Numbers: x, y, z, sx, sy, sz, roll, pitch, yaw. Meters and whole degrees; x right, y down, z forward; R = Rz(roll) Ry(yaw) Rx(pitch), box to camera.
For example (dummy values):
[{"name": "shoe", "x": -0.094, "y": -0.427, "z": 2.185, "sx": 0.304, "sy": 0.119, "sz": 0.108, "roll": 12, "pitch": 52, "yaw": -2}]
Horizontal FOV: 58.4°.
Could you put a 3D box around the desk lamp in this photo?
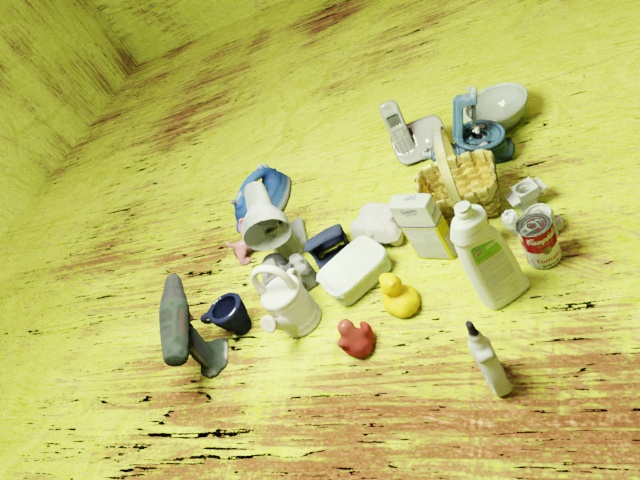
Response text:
[{"name": "desk lamp", "x": -0.124, "y": -0.038, "z": 1.480, "sx": 0.118, "sy": 0.214, "sz": 0.203, "roll": -27, "pitch": 37, "yaw": 10}]

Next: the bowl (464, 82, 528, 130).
[{"name": "bowl", "x": 0.458, "y": -0.327, "z": 1.476, "sx": 0.167, "sy": 0.075, "sz": 0.167, "roll": -20, "pitch": 39, "yaw": 18}]

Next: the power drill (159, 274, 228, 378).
[{"name": "power drill", "x": -0.302, "y": 0.216, "z": 1.338, "sx": 0.075, "sy": 0.209, "sz": 0.229, "roll": -25, "pitch": 38, "yaw": 12}]

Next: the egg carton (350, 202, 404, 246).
[{"name": "egg carton", "x": 0.147, "y": -0.037, "z": 1.394, "sx": 0.149, "sy": 0.070, "sz": 0.107, "roll": 6, "pitch": 52, "yaw": 41}]

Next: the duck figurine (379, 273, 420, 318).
[{"name": "duck figurine", "x": 0.160, "y": 0.109, "z": 1.210, "sx": 0.077, "sy": 0.086, "sz": 0.104, "roll": -37, "pitch": 37, "yaw": -3}]

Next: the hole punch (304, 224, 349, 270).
[{"name": "hole punch", "x": 0.013, "y": 0.005, "z": 1.431, "sx": 0.108, "sy": 0.091, "sz": 0.101, "roll": -29, "pitch": 37, "yaw": 7}]

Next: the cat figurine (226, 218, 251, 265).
[{"name": "cat figurine", "x": -0.205, "y": -0.013, "z": 1.594, "sx": 0.128, "sy": 0.118, "sz": 0.067, "roll": -42, "pitch": 38, "yaw": -11}]

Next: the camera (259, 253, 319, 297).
[{"name": "camera", "x": -0.094, "y": 0.077, "z": 1.424, "sx": 0.143, "sy": 0.101, "sz": 0.136, "roll": -32, "pitch": 37, "yaw": 4}]

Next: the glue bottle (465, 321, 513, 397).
[{"name": "glue bottle", "x": 0.275, "y": 0.190, "z": 0.961, "sx": 0.037, "sy": 0.174, "sz": 0.078, "roll": -30, "pitch": 37, "yaw": 6}]

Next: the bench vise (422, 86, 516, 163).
[{"name": "bench vise", "x": 0.337, "y": -0.245, "z": 1.354, "sx": 0.207, "sy": 0.220, "sz": 0.121, "roll": -28, "pitch": 37, "yaw": 9}]

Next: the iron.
[{"name": "iron", "x": -0.177, "y": -0.145, "z": 1.699, "sx": 0.118, "sy": 0.142, "sz": 0.258, "roll": -3, "pitch": 47, "yaw": 35}]

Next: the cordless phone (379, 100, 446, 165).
[{"name": "cordless phone", "x": 0.246, "y": -0.302, "z": 1.516, "sx": 0.147, "sy": 0.186, "sz": 0.094, "roll": -24, "pitch": 38, "yaw": 14}]

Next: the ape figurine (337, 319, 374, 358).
[{"name": "ape figurine", "x": 0.067, "y": 0.195, "z": 1.179, "sx": 0.077, "sy": 0.092, "sz": 0.076, "roll": -27, "pitch": 38, "yaw": 10}]

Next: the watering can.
[{"name": "watering can", "x": -0.082, "y": 0.130, "z": 1.278, "sx": 0.101, "sy": 0.195, "sz": 0.172, "roll": -25, "pitch": 38, "yaw": 12}]

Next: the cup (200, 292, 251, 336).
[{"name": "cup", "x": -0.222, "y": 0.195, "z": 1.396, "sx": 0.117, "sy": 0.095, "sz": 0.091, "roll": -24, "pitch": 38, "yaw": 13}]
